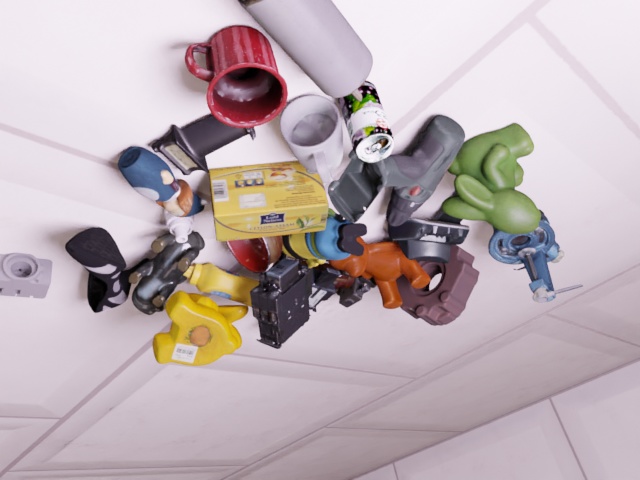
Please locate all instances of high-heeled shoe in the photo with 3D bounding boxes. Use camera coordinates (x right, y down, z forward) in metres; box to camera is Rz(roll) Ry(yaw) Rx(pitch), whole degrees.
[{"bbox_3d":[-0.375,0.060,0.873,0.145,0.086,0.248,-39,164,1],"label":"high-heeled shoe"}]

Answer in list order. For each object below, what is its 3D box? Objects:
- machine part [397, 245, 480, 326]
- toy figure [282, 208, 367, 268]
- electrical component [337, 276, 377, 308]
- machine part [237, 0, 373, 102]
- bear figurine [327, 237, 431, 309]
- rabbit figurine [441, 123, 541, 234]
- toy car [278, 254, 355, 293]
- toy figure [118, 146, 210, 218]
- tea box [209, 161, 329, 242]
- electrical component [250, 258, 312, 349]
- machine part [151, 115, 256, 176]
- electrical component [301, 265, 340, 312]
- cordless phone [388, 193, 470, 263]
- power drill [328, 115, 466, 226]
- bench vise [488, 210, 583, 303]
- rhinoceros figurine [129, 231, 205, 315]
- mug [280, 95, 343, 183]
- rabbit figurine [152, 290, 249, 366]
[{"bbox_3d":[0.228,0.081,1.073,0.056,0.179,0.179,33,126,-31],"label":"machine part"},{"bbox_3d":[-0.001,-0.006,0.897,0.089,0.082,0.180,39,160,-26],"label":"toy figure"},{"bbox_3d":[0.078,0.105,1.151,0.045,0.078,0.102,32,129,-24],"label":"electrical component"},{"bbox_3d":[-0.012,-0.237,0.599,0.079,0.079,0.243,-29,143,22],"label":"machine part"},{"bbox_3d":[0.094,0.047,1.019,0.195,0.132,0.120,12,135,-43],"label":"bear figurine"},{"bbox_3d":[0.278,-0.085,0.847,0.159,0.170,0.121,-8,146,-11],"label":"rabbit figurine"},{"bbox_3d":[-0.017,0.071,1.080,0.202,0.053,0.089,10,143,-33],"label":"toy car"},{"bbox_3d":[-0.225,-0.075,0.780,0.058,0.064,0.154,-46,140,-3],"label":"toy figure"},{"bbox_3d":[-0.079,-0.061,0.818,0.170,0.098,0.068,-5,145,-11],"label":"tea box"},{"bbox_3d":[-0.064,0.102,0.931,0.058,0.115,0.134,12,122,26],"label":"electrical component"},{"bbox_3d":[-0.153,-0.136,0.734,0.139,0.039,0.084,-24,137,18],"label":"machine part"},{"bbox_3d":[-0.011,0.081,1.015,0.075,0.048,0.119,16,129,-27],"label":"electrical component"},{"bbox_3d":[0.225,-0.050,0.977,0.146,0.089,0.184,6,131,-33],"label":"cordless phone"},{"bbox_3d":[0.114,-0.084,0.829,0.207,0.086,0.232,-10,146,-39],"label":"power drill"},{"bbox_3d":[0.403,0.029,1.021,0.129,0.241,0.223,-28,129,27],"label":"bench vise"},{"bbox_3d":[-0.271,0.057,0.924,0.073,0.112,0.190,36,114,-5],"label":"rhinoceros figurine"},{"bbox_3d":[0.001,-0.129,0.747,0.081,0.109,0.107,-22,159,5],"label":"mug"},{"bbox_3d":[-0.208,0.137,0.946,0.162,0.173,0.121,7,99,-23],"label":"rabbit figurine"}]
